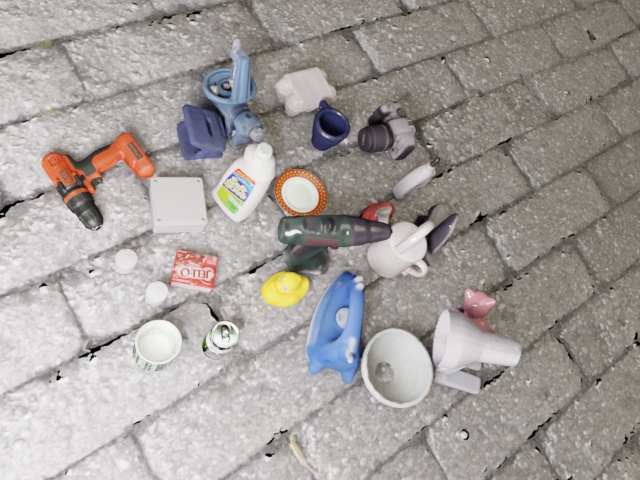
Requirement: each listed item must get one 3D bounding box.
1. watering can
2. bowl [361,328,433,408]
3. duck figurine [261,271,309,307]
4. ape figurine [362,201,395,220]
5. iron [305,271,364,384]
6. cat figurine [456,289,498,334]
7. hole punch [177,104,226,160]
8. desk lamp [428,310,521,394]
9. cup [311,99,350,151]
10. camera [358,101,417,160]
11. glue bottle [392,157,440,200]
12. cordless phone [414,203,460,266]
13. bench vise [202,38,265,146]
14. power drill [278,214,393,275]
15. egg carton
[{"bbox_3d":[0.185,0.004,1.293,0.173,0.193,0.101,34,59,-6],"label":"watering can"},{"bbox_3d":[0.154,0.280,1.230,0.168,0.074,0.167,9,65,-19],"label":"bowl"},{"bbox_3d":[-0.065,0.095,1.211,0.105,0.086,0.077,-10,72,-26],"label":"duck figurine"},{"bbox_3d":[0.147,-0.060,1.364,0.078,0.092,0.076,-38,85,-31],"label":"ape figurine"},{"bbox_3d":[0.056,0.160,1.202,0.119,0.141,0.258,18,62,-14],"label":"iron"},{"bbox_3d":[0.373,0.175,1.343,0.067,0.117,0.128,-17,75,-28],"label":"cat figurine"},{"bbox_3d":[-0.259,-0.243,1.273,0.101,0.091,0.108,-9,72,-26],"label":"hole punch"},{"bbox_3d":[0.314,0.241,1.233,0.203,0.213,0.118,19,62,-14],"label":"desk lamp"},{"bbox_3d":[0.011,-0.272,1.397,0.092,0.094,0.117,-13,74,-27],"label":"cup"},{"bbox_3d":[0.166,-0.282,1.464,0.137,0.100,0.143,-12,73,-26],"label":"camera"},{"bbox_3d":[0.246,-0.157,1.401,0.078,0.173,0.037,-20,76,-28],"label":"glue bottle"},{"bbox_3d":[0.292,-0.032,1.359,0.094,0.184,0.148,32,60,-7],"label":"cordless phone"},{"bbox_3d":[-0.170,-0.327,1.272,0.207,0.219,0.122,44,59,0],"label":"bench vise"},{"bbox_3d":[0.011,0.004,1.212,0.230,0.208,0.075,5,66,-21],"label":"power drill"},{"bbox_3d":[-0.034,-0.373,1.437,0.151,0.069,0.107,-24,79,-29],"label":"egg carton"}]
